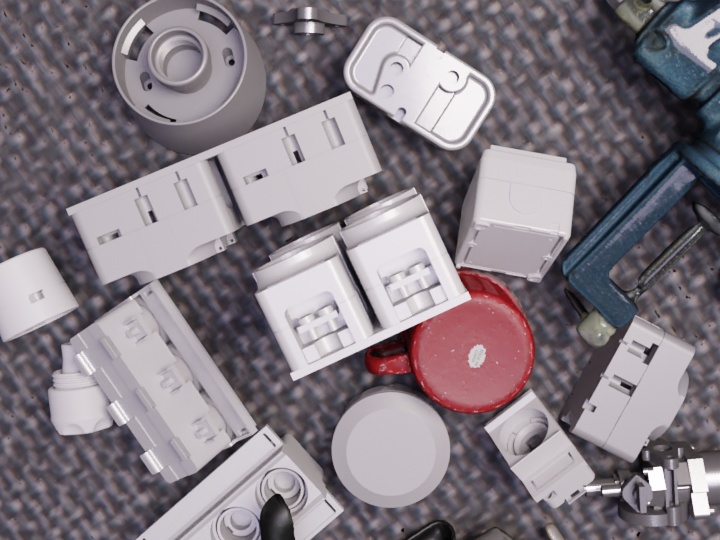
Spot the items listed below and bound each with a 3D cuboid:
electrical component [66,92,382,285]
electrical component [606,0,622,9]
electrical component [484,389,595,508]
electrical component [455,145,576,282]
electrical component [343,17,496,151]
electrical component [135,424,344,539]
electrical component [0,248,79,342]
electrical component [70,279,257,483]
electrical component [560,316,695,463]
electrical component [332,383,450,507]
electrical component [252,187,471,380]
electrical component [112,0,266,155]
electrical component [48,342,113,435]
[{"bbox_3d":[-0.080,-0.050,0.701,0.186,0.105,0.060,-22,96,3],"label":"electrical component"},{"bbox_3d":[0.184,-0.192,0.705,0.043,0.062,0.043,0,96,0],"label":"electrical component"},{"bbox_3d":[0.125,0.125,0.736,0.042,0.081,0.064,-39,124,6],"label":"electrical component"},{"bbox_3d":[0.101,-0.036,0.715,0.062,0.096,0.061,10,69,-1],"label":"electrical component"},{"bbox_3d":[0.038,-0.122,0.716,0.095,0.059,0.053,32,95,-3],"label":"electrical component"},{"bbox_3d":[-0.082,0.172,0.748,0.121,0.063,0.078,-41,95,5],"label":"electrical component"},{"bbox_3d":[-0.229,0.016,0.737,0.055,0.055,0.047,-26,92,3],"label":"electrical component"},{"bbox_3d":[-0.135,0.078,0.731,0.079,0.063,0.121,-29,97,44],"label":"electrical component"},{"bbox_3d":[0.187,0.080,0.742,0.056,0.050,0.089,27,96,-2],"label":"electrical component"},{"bbox_3d":[0.021,0.120,0.747,0.080,0.051,0.080,0,96,0],"label":"electrical component"},{"bbox_3d":[0.000,0.000,0.666,0.105,0.186,0.060,-25,96,3],"label":"electrical component"},{"bbox_3d":[-0.116,-0.133,0.725,0.099,0.064,0.099,0,83,4],"label":"electrical component"},{"bbox_3d":[-0.195,0.081,0.749,0.043,0.043,0.062,-6,95,1],"label":"electrical component"}]
